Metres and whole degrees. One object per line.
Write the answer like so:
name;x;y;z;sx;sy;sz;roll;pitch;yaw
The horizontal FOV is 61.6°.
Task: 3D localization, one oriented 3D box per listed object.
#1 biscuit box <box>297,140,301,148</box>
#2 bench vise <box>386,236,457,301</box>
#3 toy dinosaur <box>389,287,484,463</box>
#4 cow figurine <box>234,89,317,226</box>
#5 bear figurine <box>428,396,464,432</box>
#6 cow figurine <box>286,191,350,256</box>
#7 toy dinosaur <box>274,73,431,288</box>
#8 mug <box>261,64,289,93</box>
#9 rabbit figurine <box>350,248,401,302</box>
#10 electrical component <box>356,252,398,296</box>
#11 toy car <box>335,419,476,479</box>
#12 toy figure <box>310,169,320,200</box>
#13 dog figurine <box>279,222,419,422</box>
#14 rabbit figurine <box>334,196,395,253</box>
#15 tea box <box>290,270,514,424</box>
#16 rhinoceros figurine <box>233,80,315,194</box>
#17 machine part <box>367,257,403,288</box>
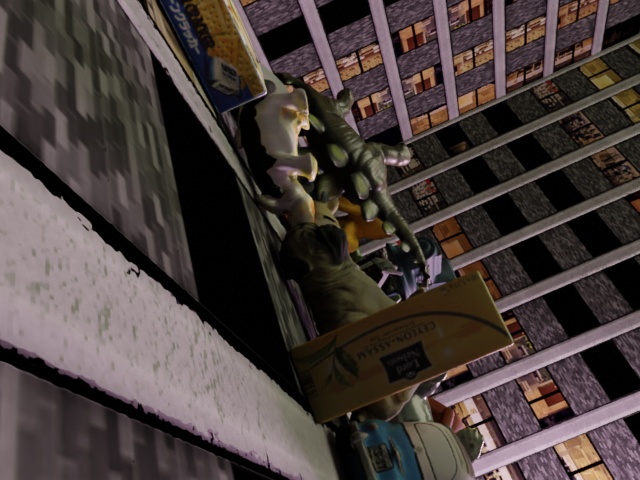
biscuit box;-0.078;-0.193;1.037;0.202;0.059;0.063;54;13;-74
bench vise;0.141;0.081;1.024;0.223;0.241;0.129;71;2;-68
toy dinosaur;0.132;0.263;0.750;0.192;0.131;0.405;92;-11;-66
cow figurine;-0.053;-0.091;0.646;0.068;0.098;0.167;83;2;-82
bear figurine;0.180;0.366;0.951;0.196;0.132;0.120;-20;123;-58
cow figurine;-0.002;-0.002;0.779;0.195;0.085;0.127;-50;120;-83
toy dinosaur;0.056;-0.125;0.916;0.471;0.105;0.198;49;40;12
mug;-0.108;-0.252;0.861;0.107;0.081;0.109;37;33;-65
rabbit figurine;0.075;0.102;1.177;0.159;0.121;0.170;59;-15;4
electrical component;0.059;0.073;0.861;0.058;0.115;0.134;62;3;-6
toy car;0.083;0.207;0.480;0.161;0.103;0.109;65;3;-47
toy figure;-0.020;-0.095;1.084;0.180;0.082;0.089;32;36;-79
dog figurine;0.016;0.087;0.571;0.190;0.121;0.172;35;41;-7
rabbit figurine;0.055;-0.026;1.000;0.122;0.173;0.162;-68;138;-79
tea box;0.070;0.094;0.470;0.098;0.170;0.068;57;11;-74
rhinoceros figurine;-0.066;-0.148;0.800;0.190;0.073;0.112;62;6;-22
machine part;0.051;0.082;0.691;0.039;0.138;0.084;27;21;-16
